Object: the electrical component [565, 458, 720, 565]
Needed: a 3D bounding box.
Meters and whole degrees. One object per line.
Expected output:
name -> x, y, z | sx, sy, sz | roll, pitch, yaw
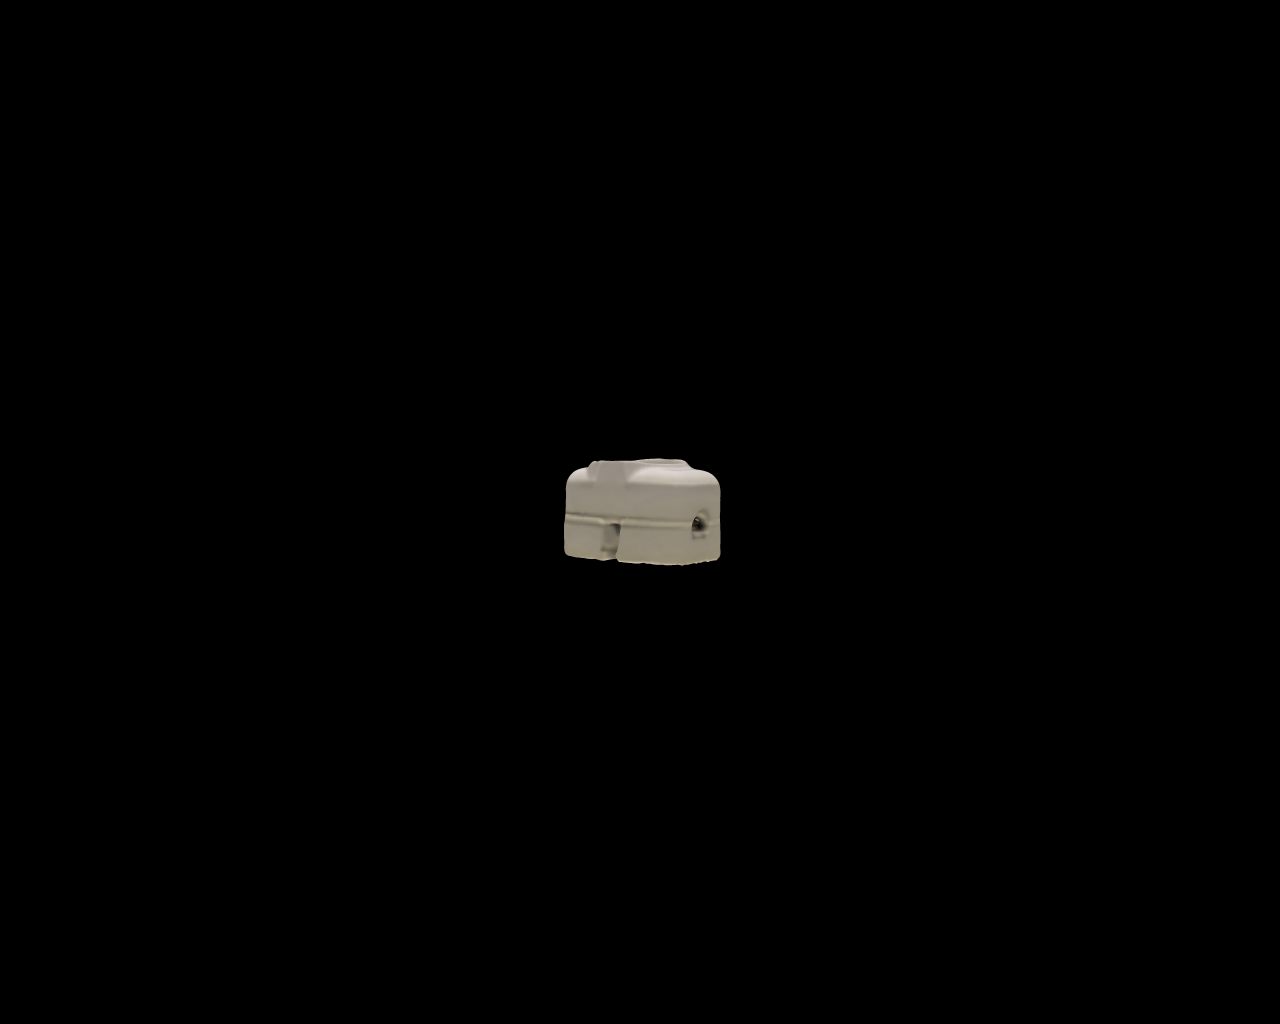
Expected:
electrical component -> 0.001, -0.003, 0.650 | 0.095, 0.059, 0.054 | 4, 6, 43
